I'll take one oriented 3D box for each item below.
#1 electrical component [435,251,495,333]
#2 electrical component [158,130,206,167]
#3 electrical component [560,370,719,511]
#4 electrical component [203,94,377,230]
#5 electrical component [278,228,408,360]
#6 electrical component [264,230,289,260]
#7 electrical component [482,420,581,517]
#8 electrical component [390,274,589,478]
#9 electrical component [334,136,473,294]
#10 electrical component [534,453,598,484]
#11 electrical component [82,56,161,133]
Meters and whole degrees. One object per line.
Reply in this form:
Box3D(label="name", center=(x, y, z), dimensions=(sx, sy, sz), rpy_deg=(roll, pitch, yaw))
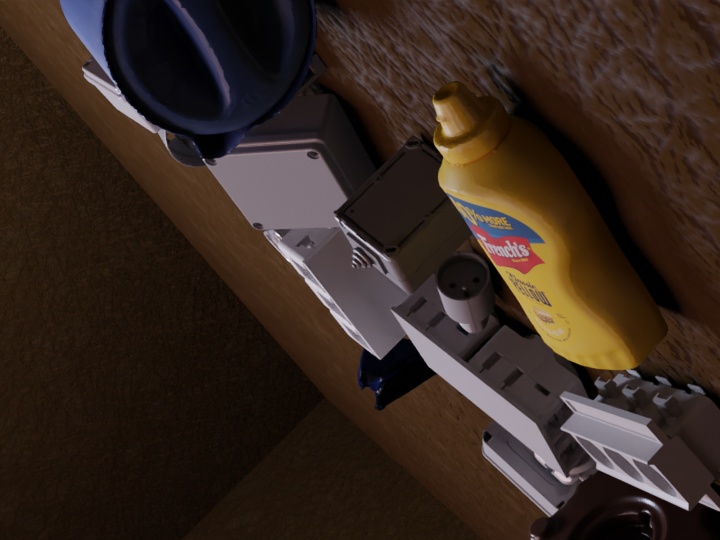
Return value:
Box3D(label="electrical component", center=(0.088, 0.021, 0.879), dimensions=(0.043, 0.043, 0.081), rpy_deg=(41, 170, 25))
Box3D(label="electrical component", center=(-0.151, -0.150, 1.032), dimensions=(0.064, 0.099, 0.099), rpy_deg=(44, 173, 48))
Box3D(label="electrical component", center=(0.197, 0.110, 0.726), dimensions=(0.078, 0.063, 0.121), rpy_deg=(47, 171, -12))
Box3D(label="electrical component", center=(-0.055, -0.085, 0.868), dimensions=(0.109, 0.056, 0.108), rpy_deg=(-1, 147, 23))
Box3D(label="electrical component", center=(0.000, 0.000, 1.033), dimensions=(0.062, 0.089, 0.150), rpy_deg=(35, 166, 50))
Box3D(label="electrical component", center=(-0.067, -0.045, 1.229), dimensions=(0.053, 0.059, 0.095), rpy_deg=(47, 171, -9))
Box3D(label="electrical component", center=(0.182, 0.182, 1.051), dimensions=(0.113, 0.078, 0.057), rpy_deg=(42, 167, 24))
Box3D(label="electrical component", center=(0.124, 0.087, 0.951), dimensions=(0.186, 0.060, 0.105), rpy_deg=(38, 168, 41))
Box3D(label="electrical component", center=(0.032, -0.031, 0.740), dimensions=(0.062, 0.096, 0.061), rpy_deg=(40, 170, 33))
Box3D(label="electrical component", center=(0.191, 0.160, 0.983), dimensions=(0.078, 0.058, 0.057), rpy_deg=(43, 173, 20))
Box3D(label="electrical component", center=(-0.182, -0.188, 0.971), dimensions=(0.056, 0.108, 0.109), rpy_deg=(49, 170, -36))
